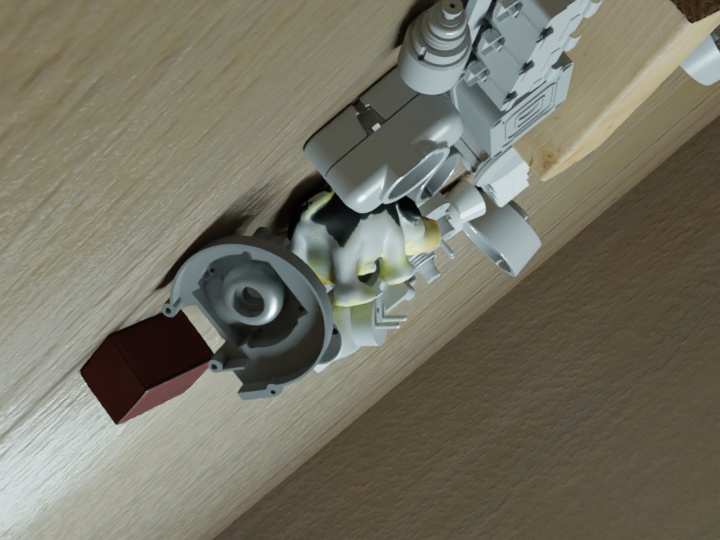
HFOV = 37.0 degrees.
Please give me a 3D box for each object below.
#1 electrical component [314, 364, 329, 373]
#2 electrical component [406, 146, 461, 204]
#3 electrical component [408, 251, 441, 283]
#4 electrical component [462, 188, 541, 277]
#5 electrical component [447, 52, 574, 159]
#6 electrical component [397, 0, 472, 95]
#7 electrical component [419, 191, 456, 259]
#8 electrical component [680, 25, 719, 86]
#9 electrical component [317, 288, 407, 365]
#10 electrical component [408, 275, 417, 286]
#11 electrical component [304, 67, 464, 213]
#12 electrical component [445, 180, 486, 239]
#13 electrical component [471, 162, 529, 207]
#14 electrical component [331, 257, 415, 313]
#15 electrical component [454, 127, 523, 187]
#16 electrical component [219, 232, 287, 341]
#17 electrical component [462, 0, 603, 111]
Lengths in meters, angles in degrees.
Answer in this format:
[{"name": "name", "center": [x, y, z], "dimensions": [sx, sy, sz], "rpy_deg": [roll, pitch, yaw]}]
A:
[{"name": "electrical component", "center": [-0.048, 0.075, 1.204], "dimensions": [0.050, 0.055, 0.089], "rpy_deg": [-38, 170, -4]}, {"name": "electrical component", "center": [0.043, -0.083, 0.811], "dimensions": [0.055, 0.047, 0.055], "rpy_deg": [-44, 165, -15]}, {"name": "electrical component", "center": [0.064, -0.016, 1.176], "dimensions": [0.048, 0.062, 0.048], "rpy_deg": [-33, 170, -6]}, {"name": "electrical component", "center": [0.167, -0.051, 1.273], "dimensions": [0.060, 0.108, 0.108], "rpy_deg": [-45, 170, -2]}, {"name": "electrical component", "center": [0.108, -0.137, 0.798], "dimensions": [0.078, 0.057, 0.113], "rpy_deg": [-39, 170, 2]}, {"name": "electrical component", "center": [0.047, -0.135, 0.634], "dimensions": [0.040, 0.040, 0.078], "rpy_deg": [-36, 170, -16]}, {"name": "electrical component", "center": [0.067, -0.041, 1.041], "dimensions": [0.052, 0.073, 0.138], "rpy_deg": [-39, 170, 1]}, {"name": "electrical component", "center": [0.355, -0.242, 1.106], "dimensions": [0.064, 0.099, 0.099], "rpy_deg": [-38, 172, 37]}, {"name": "electrical component", "center": [-0.004, 0.041, 0.833], "dimensions": [0.079, 0.043, 0.077], "rpy_deg": [-2, -166, 20]}, {"name": "electrical component", "center": [0.002, 0.015, 1.097], "dimensions": [0.096, 0.061, 0.061], "rpy_deg": [-29, 167, -42]}, {"name": "electrical component", "center": [0.019, -0.084, 0.713], "dimensions": [0.095, 0.059, 0.054], "rpy_deg": [-39, 170, 6]}, {"name": "electrical component", "center": [0.099, -0.063, 1.141], "dimensions": [0.055, 0.045, 0.045], "rpy_deg": [-35, 170, -17]}, {"name": "electrical component", "center": [0.154, -0.112, 1.092], "dimensions": [0.074, 0.052, 0.138], "rpy_deg": [-39, 171, 4]}, {"name": "electrical component", "center": [0.000, 0.000, 0.937], "dimensions": [0.050, 0.089, 0.056], "rpy_deg": [-40, 170, 6]}, {"name": "electrical component", "center": [0.124, -0.117, 0.967], "dimensions": [0.080, 0.051, 0.080], "rpy_deg": [-37, 170, -7]}, {"name": "electrical component", "center": [-0.080, 0.016, 0.871], "dimensions": [0.099, 0.064, 0.099], "rpy_deg": [-25, 160, -10]}, {"name": "electrical component", "center": [0.099, -0.155, 0.670], "dimensions": [0.079, 0.063, 0.121], "rpy_deg": [-35, 170, -16]}]
